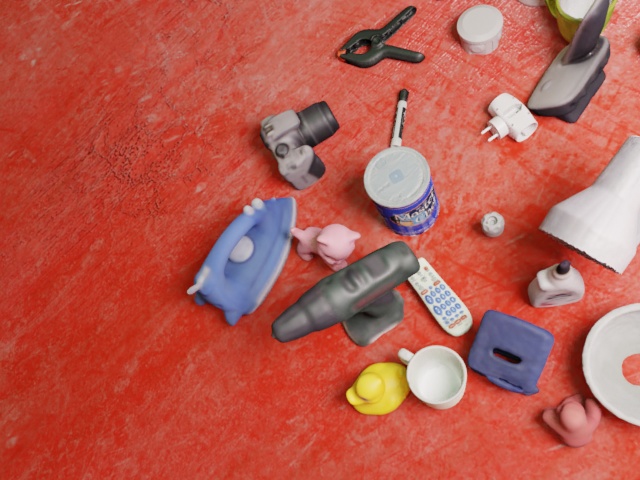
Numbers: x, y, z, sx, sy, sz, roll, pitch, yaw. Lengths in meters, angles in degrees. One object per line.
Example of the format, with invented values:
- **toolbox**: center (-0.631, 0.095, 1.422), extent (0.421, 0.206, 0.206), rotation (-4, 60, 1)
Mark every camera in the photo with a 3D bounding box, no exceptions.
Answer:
- **camera**: center (-0.030, -0.191, 1.056), extent (0.137, 0.101, 0.143), rotation (-30, 65, 6)

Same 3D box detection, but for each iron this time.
- **iron**: center (-0.134, 0.010, 0.995), extent (0.118, 0.142, 0.258), rotation (26, 81, 24)

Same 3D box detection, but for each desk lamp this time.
- **desk lamp**: center (0.403, -0.041, 0.799), extent (0.117, 0.214, 0.203), rotation (34, 84, 25)

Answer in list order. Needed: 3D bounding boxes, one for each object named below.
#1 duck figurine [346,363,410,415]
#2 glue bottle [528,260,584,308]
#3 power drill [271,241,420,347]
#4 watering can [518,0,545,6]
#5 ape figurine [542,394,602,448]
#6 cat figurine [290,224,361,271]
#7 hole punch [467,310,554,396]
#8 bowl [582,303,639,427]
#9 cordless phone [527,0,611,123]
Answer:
- **duck figurine**: center (0.087, 0.225, 0.878), extent (0.104, 0.086, 0.077), rotation (-28, 65, 7)
- **glue bottle**: center (0.336, 0.058, 0.808), extent (0.078, 0.173, 0.037), rotation (-15, 67, 13)
- **power drill**: center (0.053, 0.098, 0.866), extent (0.229, 0.209, 0.075), rotation (-37, 64, 3)
- **watering can**: center (0.378, -0.500, 0.982), extent (0.100, 0.194, 0.173), rotation (18, 78, 23)
- **ape figurine**: center (0.346, 0.244, 0.784), extent (0.077, 0.092, 0.076), rotation (1, 72, 19)
- **cat figurine**: center (0.009, 0.003, 0.965), extent (0.127, 0.118, 0.067), rotation (17, 77, 23)
- **hole punch**: center (0.278, 0.166, 0.834), extent (0.108, 0.091, 0.101), rotation (21, 79, 23)
- **bowl**: center (0.447, 0.175, 0.785), extent (0.167, 0.075, 0.167), rotation (-6, 70, 16)
- **cordless phone**: center (0.398, -0.286, 0.904), extent (0.094, 0.185, 0.148), rotation (28, 82, 25)
